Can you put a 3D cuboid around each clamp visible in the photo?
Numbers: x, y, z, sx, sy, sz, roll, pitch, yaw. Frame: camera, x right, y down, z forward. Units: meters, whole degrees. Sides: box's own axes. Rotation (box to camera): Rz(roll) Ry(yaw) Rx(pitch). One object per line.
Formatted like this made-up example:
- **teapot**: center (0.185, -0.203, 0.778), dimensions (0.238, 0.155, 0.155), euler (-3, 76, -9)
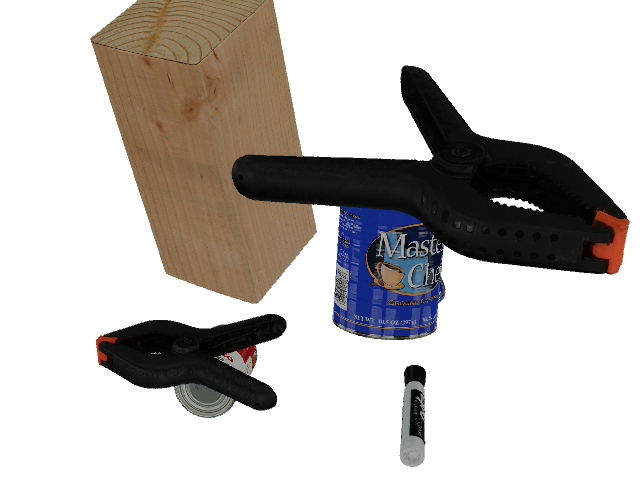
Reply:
- **clamp**: center (-0.110, 0.097, 0.955), dimensions (0.171, 0.039, 0.120), euler (10, 27, 8)
- **clamp**: center (0.066, -0.031, 0.586), dimensions (0.164, 0.036, 0.210), euler (-29, 44, -31)

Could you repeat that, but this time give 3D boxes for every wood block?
- **wood block**: center (-0.075, -0.067, 0.751), dimensions (0.090, 0.206, 0.090), euler (17, 48, 28)

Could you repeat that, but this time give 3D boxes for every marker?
- **marker**: center (0.075, 0.138, 0.863), dimensions (0.020, 0.020, 0.121), euler (0, 26, 7)

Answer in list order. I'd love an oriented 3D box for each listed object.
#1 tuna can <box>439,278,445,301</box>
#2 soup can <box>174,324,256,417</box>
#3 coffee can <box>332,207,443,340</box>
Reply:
- **tuna can**: center (0.097, 0.048, 1.210), dimensions (0.033, 0.086, 0.086), euler (-42, 22, -27)
- **soup can**: center (-0.111, 0.139, 1.141), dimensions (0.068, 0.068, 0.102), euler (0, 16, 9)
- **coffee can**: center (0.066, 0.012, 1.016), dimensions (0.103, 0.140, 0.103), euler (3, 14, -1)
